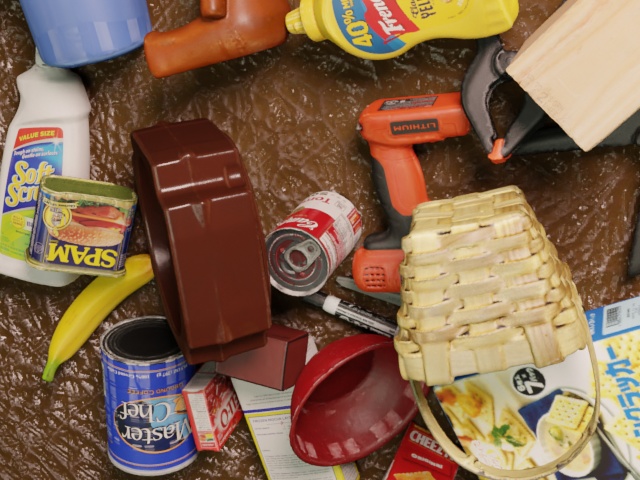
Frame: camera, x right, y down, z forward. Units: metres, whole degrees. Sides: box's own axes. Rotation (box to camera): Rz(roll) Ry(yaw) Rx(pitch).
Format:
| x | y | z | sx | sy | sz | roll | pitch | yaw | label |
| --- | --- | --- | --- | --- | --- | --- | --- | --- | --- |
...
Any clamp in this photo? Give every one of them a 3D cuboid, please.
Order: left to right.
| x | y | z | sx | sy | sz | roll | pitch | yaw | label |
| --- | --- | --- | --- | --- | --- | --- | --- | --- | --- |
| 0.169 | -0.150 | 0.880 | 0.120 | 0.039 | 0.171 | 0 | 90 | 24 | clamp |
| 0.283 | -0.075 | 0.893 | 0.210 | 0.036 | 0.164 | -38 | 95 | 30 | clamp |

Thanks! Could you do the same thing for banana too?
| x | y | z | sx | sy | sz | roll | pitch | yaw | label |
| --- | --- | --- | --- | --- | --- | --- | --- | --- | --- |
| -0.234 | 0.072 | 1.151 | 0.037 | 0.070 | 0.198 | 27 | 116 | -38 | banana |

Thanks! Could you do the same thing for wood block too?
| x | y | z | sx | sy | sz | roll | pitch | yaw | label |
| --- | --- | --- | --- | --- | --- | --- | --- | --- | --- |
| 0.244 | -0.172 | 0.767 | 0.090 | 0.090 | 0.206 | 45 | 121 | -2 | wood block |

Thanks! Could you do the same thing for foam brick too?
| x | y | z | sx | sy | sz | roll | pitch | yaw | label |
| --- | --- | --- | --- | --- | --- | --- | --- | --- | --- |
| -0.058 | 0.112 | 1.059 | 0.078 | 0.052 | 0.051 | 12 | 102 | 23 | foam brick |

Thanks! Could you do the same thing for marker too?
| x | y | z | sx | sy | sz | roll | pitch | yaw | label |
| --- | --- | --- | --- | --- | --- | --- | --- | --- | --- |
| 0.035 | 0.075 | 1.069 | 0.121 | 0.020 | 0.020 | 22 | 119 | 12 | marker |

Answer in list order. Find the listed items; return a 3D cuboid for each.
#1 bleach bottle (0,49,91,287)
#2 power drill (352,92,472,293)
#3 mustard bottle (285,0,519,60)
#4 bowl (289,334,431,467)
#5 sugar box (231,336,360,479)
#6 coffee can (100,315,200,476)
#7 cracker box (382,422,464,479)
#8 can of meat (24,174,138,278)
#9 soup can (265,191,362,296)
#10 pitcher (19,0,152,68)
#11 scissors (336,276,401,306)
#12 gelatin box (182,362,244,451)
| x | y | z | sx | sy | sz | roll | pitch | yaw | label |
| --- | --- | --- | --- | --- | --- | --- | --- | --- | --- |
| -0.289 | -0.081 | 1.107 | 0.103 | 0.068 | 0.251 | 14 | 115 | 13 | bleach bottle |
| 0.112 | -0.036 | 0.967 | 0.184 | 0.057 | 0.188 | -2 | 110 | 14 | power drill |
| 0.058 | -0.199 | 0.873 | 0.192 | 0.058 | 0.096 | -8 | 120 | 28 | mustard bottle |
| 0.030 | 0.147 | 1.052 | 0.055 | 0.161 | 0.162 | 51 | 131 | 42 | bowl |
| -0.028 | 0.190 | 1.131 | 0.093 | 0.048 | 0.176 | -10 | 104 | 25 | sugar box |
| -0.181 | 0.166 | 1.148 | 0.103 | 0.102 | 0.140 | 9 | 115 | 18 | coffee can |
| 0.065 | 0.308 | 1.047 | 0.072 | 0.213 | 0.164 | 26 | 120 | 8 | cracker box |
| -0.239 | -0.014 | 1.073 | 0.102 | 0.057 | 0.084 | 7 | 109 | -21 | can of meat |
| -0.007 | 0.001 | 1.005 | 0.069 | 0.102 | 0.068 | 9 | 116 | 18 | soup can |
| -0.243 | -0.283 | 0.962 | 0.149 | 0.144 | 0.243 | 15 | 125 | 49 | pitcher |
| 0.115 | 0.084 | 1.043 | 0.202 | 0.016 | 0.096 | 2 | 113 | 21 | scissors |
| -0.109 | 0.169 | 1.128 | 0.030 | 0.089 | 0.073 | -3 | 111 | 20 | gelatin box |
